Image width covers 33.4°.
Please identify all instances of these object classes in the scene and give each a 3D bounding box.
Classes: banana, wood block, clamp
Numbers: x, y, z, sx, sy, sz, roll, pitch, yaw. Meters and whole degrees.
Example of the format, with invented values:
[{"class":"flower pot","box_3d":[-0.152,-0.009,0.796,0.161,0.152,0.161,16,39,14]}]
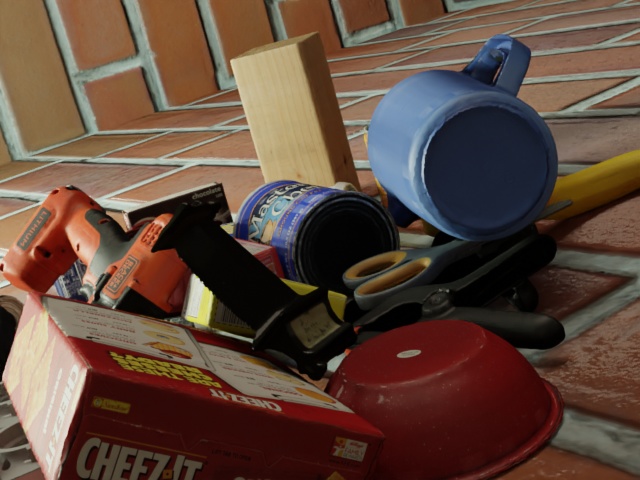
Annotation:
[{"class":"banana","box_3d":[0.255,-0.054,0.983,0.197,0.037,0.070,-21,-19,-24]},{"class":"wood block","box_3d":[-0.025,-0.133,1.277,0.090,0.206,0.090,-11,15,19]},{"class":"clamp","box_3d":[0.135,0.016,0.888,0.165,0.036,0.209,-2,23,38]},{"class":"clamp","box_3d":[0.097,0.048,0.767,0.172,0.039,0.120,-12,24,26]}]

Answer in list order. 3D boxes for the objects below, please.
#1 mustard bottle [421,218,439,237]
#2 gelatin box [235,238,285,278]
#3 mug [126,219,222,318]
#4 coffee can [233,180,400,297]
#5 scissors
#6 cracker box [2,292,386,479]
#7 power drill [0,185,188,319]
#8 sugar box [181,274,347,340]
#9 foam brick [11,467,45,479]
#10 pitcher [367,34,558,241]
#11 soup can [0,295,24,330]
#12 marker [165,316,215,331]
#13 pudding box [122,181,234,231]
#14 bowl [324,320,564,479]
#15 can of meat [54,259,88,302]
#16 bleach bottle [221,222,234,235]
[{"class":"mustard bottle","box_3d":[0.153,-0.053,1.084,0.096,0.058,0.191,-13,14,12]},{"class":"gelatin box","box_3d":[-0.060,0.040,0.933,0.030,0.073,0.089,-23,16,-26]},{"class":"mug","box_3d":[-0.143,0.030,0.995,0.117,0.081,0.093,-10,-6,10]},{"class":"coffee can","box_3d":[-0.006,0.001,0.961,0.102,0.103,0.140,-22,16,-22]},{"class":"scissors","box_3d":[0.102,0.005,0.866,0.201,0.016,0.096,-27,19,-26]},{"class":"cracker box","box_3d":[-0.086,0.097,0.618,0.164,0.072,0.214,16,1,-24]},{"class":"power drill","box_3d":[-0.202,0.040,0.916,0.188,0.057,0.184,27,78,44]},{"class":"sugar box","box_3d":[-0.048,0.052,0.797,0.093,0.048,0.176,13,-8,-11]},{"class":"foam brick","box_3d":[-0.143,0.164,0.549,0.053,0.078,0.051,-22,16,-15]},{"class":"pitcher","box_3d":[0.117,-0.080,0.861,0.145,0.149,0.243,-15,9,1]},{"class":"soup can","box_3d":[-0.344,0.090,1.057,0.102,0.068,0.068,-6,17,33]},{"class":"marker","box_3d":[-0.151,0.083,0.978,0.121,0.020,0.020,-11,15,19]},{"class":"pudding box","box_3d":[-0.150,-0.006,1.167,0.113,0.090,0.039,-20,14,-18]},{"class":"bowl","box_3d":[0.062,0.092,0.648,0.162,0.055,0.162,-15,15,4]},{"class":"can of meat","box_3d":[-0.248,0.034,1.132,0.057,0.084,0.102,-15,15,4]},{"class":"bleach bottle","box_3d":[-0.083,0.011,1.093,0.251,0.068,0.102,-14,15,-2]}]
